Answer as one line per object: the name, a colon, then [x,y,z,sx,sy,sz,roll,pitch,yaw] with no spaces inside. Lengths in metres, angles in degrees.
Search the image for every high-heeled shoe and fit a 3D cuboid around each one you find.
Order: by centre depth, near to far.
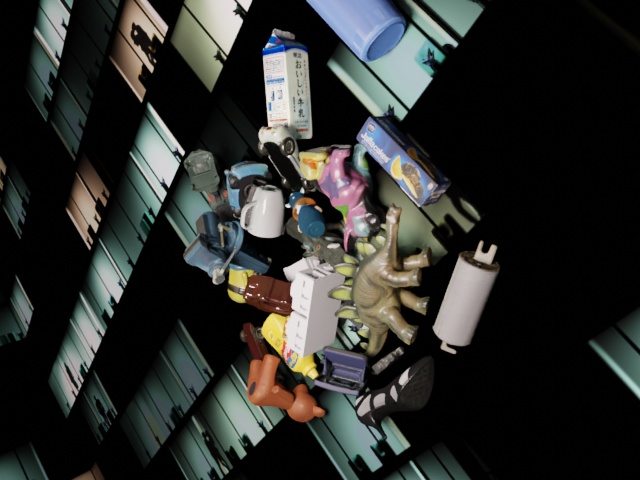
high-heeled shoe: [0.162,0.323,1.193,0.248,0.086,0.145,-60,29,15]

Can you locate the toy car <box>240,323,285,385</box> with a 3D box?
toy car: [-0.155,0.317,1.468,0.089,0.053,0.202,-21,90,54]

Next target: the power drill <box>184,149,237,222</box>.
power drill: [-0.268,-0.127,1.376,0.086,0.207,0.232,-20,75,5]

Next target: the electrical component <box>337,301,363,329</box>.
electrical component: [0.045,0.166,1.250,0.119,0.048,0.074,43,126,28]

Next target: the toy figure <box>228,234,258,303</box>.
toy figure: [-0.205,0.078,1.428,0.089,0.082,0.180,3,105,31]

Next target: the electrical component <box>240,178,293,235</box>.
electrical component: [-0.128,-0.071,1.297,0.115,0.058,0.134,19,118,-6]

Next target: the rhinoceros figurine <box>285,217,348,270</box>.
rhinoceros figurine: [-0.002,-0.004,1.205,0.191,0.112,0.073,38,122,38]

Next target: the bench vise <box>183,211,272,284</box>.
bench vise: [-0.208,0.033,1.293,0.129,0.240,0.224,-53,38,13]

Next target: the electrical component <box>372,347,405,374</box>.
electrical component: [0.144,0.267,1.175,0.021,0.063,0.094,54,132,16]

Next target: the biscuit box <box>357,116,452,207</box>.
biscuit box: [0.160,-0.157,1.049,0.203,0.063,0.059,50,128,20]

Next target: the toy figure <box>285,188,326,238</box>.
toy figure: [-0.031,-0.058,1.173,0.155,0.064,0.057,-120,10,-55]

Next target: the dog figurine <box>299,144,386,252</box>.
dog figurine: [0.050,-0.090,1.139,0.192,0.108,0.219,3,106,41]

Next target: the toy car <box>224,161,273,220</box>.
toy car: [-0.184,-0.137,1.352,0.103,0.109,0.161,-121,27,-46]

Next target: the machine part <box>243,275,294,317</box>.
machine part: [-0.100,0.141,1.289,0.179,0.179,0.056,-4,63,43]

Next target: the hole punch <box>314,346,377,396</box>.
hole punch: [0.053,0.306,1.208,0.142,0.092,0.115,7,152,16]

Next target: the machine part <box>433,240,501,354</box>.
machine part: [0.273,0.110,1.008,0.079,0.079,0.243,32,122,32]

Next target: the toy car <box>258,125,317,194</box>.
toy car: [-0.069,-0.174,1.199,0.074,0.056,0.201,5,147,32]

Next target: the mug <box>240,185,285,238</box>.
mug: [-0.130,-0.068,1.215,0.081,0.109,0.107,34,121,48]

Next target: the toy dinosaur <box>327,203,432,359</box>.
toy dinosaur: [0.121,0.123,1.106,0.199,0.105,0.470,19,130,25]

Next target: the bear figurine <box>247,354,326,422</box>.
bear figurine: [-0.082,0.384,1.373,0.120,0.196,0.132,-38,37,54]
